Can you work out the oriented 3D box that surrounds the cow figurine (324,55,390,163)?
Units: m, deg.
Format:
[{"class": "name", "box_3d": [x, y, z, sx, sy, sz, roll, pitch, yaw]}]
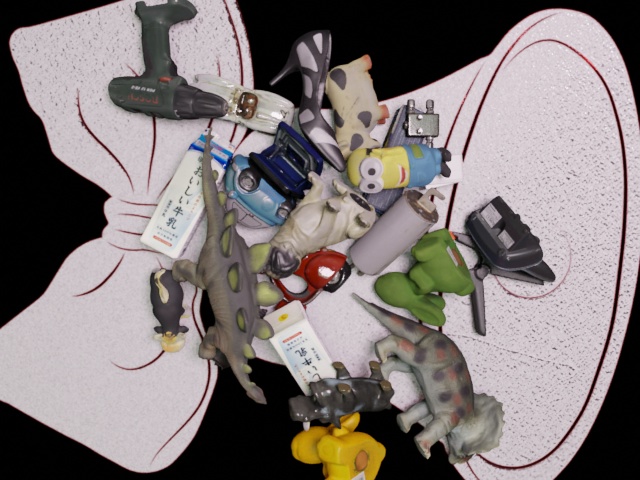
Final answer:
[{"class": "cow figurine", "box_3d": [0.059, -0.225, 0.993, 0.127, 0.085, 0.194, -18, 91, 0]}]

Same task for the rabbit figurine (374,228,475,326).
[{"class": "rabbit figurine", "box_3d": [0.192, 0.078, 1.013, 0.170, 0.121, 0.159, -29, 101, 25]}]

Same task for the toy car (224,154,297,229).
[{"class": "toy car", "box_3d": [-0.120, -0.075, 0.989, 0.103, 0.109, 0.161, -42, 108, 16]}]

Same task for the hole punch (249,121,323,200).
[{"class": "hole punch", "box_3d": [-0.052, -0.140, 0.969, 0.142, 0.115, 0.092, 42, 94, 8]}]

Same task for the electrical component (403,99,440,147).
[{"class": "electrical component", "box_3d": [0.183, -0.206, 0.971, 0.063, 0.021, 0.094, -1, 94, -4]}]

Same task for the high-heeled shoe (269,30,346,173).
[{"class": "high-heeled shoe", "box_3d": [0.016, -0.247, 0.941, 0.145, 0.086, 0.249, -36, 80, 4]}]

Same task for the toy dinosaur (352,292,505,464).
[{"class": "toy dinosaur", "box_3d": [0.218, 0.257, 1.018, 0.192, 0.131, 0.404, -21, 90, -14]}]

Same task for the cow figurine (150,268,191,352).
[{"class": "cow figurine", "box_3d": [-0.276, 0.131, 0.989, 0.068, 0.098, 0.167, -6, 94, -9]}]

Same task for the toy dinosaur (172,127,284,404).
[{"class": "toy dinosaur", "box_3d": [-0.157, 0.055, 0.917, 0.105, 0.199, 0.471, -16, 88, -44]}]

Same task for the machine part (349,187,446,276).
[{"class": "machine part", "box_3d": [0.130, -0.011, 0.971, 0.079, 0.079, 0.243, 39, 128, -5]}]

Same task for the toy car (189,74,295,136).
[{"class": "toy car", "box_3d": [-0.147, -0.249, 0.994, 0.202, 0.056, 0.073, 16, 92, -4]}]

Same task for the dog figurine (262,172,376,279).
[{"class": "dog figurine", "box_3d": [-0.005, -0.006, 0.956, 0.172, 0.121, 0.190, 20, 119, -34]}]

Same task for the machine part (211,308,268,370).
[{"class": "machine part", "box_3d": [-0.164, 0.179, 1.028, 0.084, 0.039, 0.139, 28, 90, -12]}]

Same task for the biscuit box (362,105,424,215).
[{"class": "biscuit box", "box_3d": [0.141, -0.147, 1.013, 0.063, 0.059, 0.202, 22, 92, -6]}]

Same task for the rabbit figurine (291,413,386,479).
[{"class": "rabbit figurine", "box_3d": [0.024, 0.383, 1.001, 0.162, 0.173, 0.121, -24, 103, -44]}]

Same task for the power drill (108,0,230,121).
[{"class": "power drill", "box_3d": [-0.262, -0.315, 0.956, 0.232, 0.086, 0.207, 2, 94, 17]}]

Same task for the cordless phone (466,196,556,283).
[{"class": "cordless phone", "box_3d": [0.379, 0.008, 1.026, 0.184, 0.147, 0.088, 24, 120, -37]}]

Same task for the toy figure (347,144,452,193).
[{"class": "toy figure", "box_3d": [0.136, -0.127, 0.943, 0.180, 0.089, 0.082, -10, 101, -12]}]

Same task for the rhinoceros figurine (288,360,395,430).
[{"class": "rhinoceros figurine", "box_3d": [0.038, 0.277, 0.952, 0.190, 0.073, 0.112, -4, 123, -19]}]

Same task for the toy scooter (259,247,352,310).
[{"class": "toy scooter", "box_3d": [-0.039, 0.070, 1.011, 0.135, 0.075, 0.184, 45, 95, -4]}]
